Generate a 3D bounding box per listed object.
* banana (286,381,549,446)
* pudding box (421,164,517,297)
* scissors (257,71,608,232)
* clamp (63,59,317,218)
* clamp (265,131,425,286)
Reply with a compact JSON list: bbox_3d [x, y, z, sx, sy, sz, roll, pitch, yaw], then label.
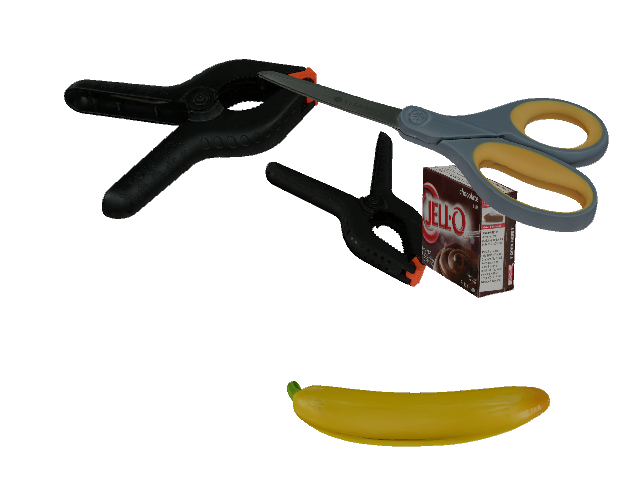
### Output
[{"bbox_3d":[0.062,0.120,0.764,0.198,0.037,0.069,2,28,15],"label":"banana"},{"bbox_3d":[0.125,-0.011,0.916,0.039,0.090,0.114,-8,17,-21],"label":"pudding box"},{"bbox_3d":[0.071,-0.071,0.591,0.202,0.016,0.096,34,57,23],"label":"scissors"},{"bbox_3d":[-0.089,-0.088,0.724,0.171,0.120,0.039,-24,-28,-18],"label":"clamp"},{"bbox_3d":[0.044,-0.033,1.177,0.164,0.210,0.036,-13,-36,-21],"label":"clamp"}]
